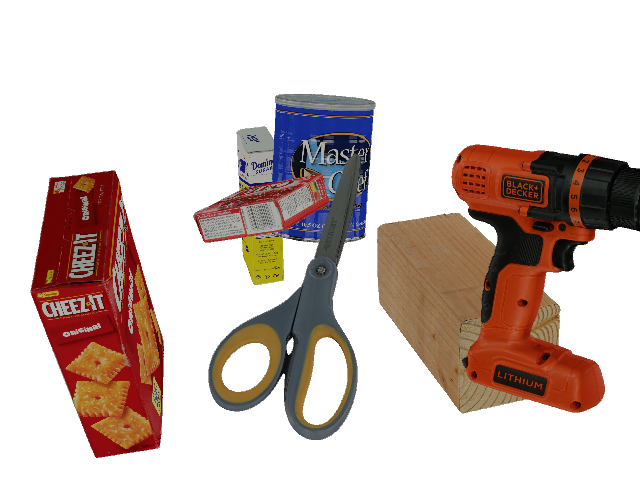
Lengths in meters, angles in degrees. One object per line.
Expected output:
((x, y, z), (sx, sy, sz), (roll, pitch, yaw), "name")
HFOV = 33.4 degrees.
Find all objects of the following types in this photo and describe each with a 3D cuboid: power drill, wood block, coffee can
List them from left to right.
((0.001, -0.077, 1.102), (0.103, 0.140, 0.103), (3, 12, -1), "coffee can")
((0.127, 0.058, 0.970), (0.090, 0.090, 0.206), (-9, 25, -13), "wood block")
((0.180, 0.027, 0.789), (0.185, 0.188, 0.057), (14, 18, 37), "power drill")

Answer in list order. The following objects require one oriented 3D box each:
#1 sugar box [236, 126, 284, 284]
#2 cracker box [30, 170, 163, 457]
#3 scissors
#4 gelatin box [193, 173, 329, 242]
((-0.075, -0.044, 1.325), (0.048, 0.176, 0.093), (-9, 25, -11), "sugar box")
((-0.199, 0.068, 0.990), (0.072, 0.214, 0.164), (-8, 39, -1), "cracker box")
((-0.018, 0.029, 0.653), (0.096, 0.201, 0.016), (-4, -35, 4), "scissors")
((-0.049, -0.027, 0.889), (0.089, 0.030, 0.073), (-8, 15, 36), "gelatin box")
